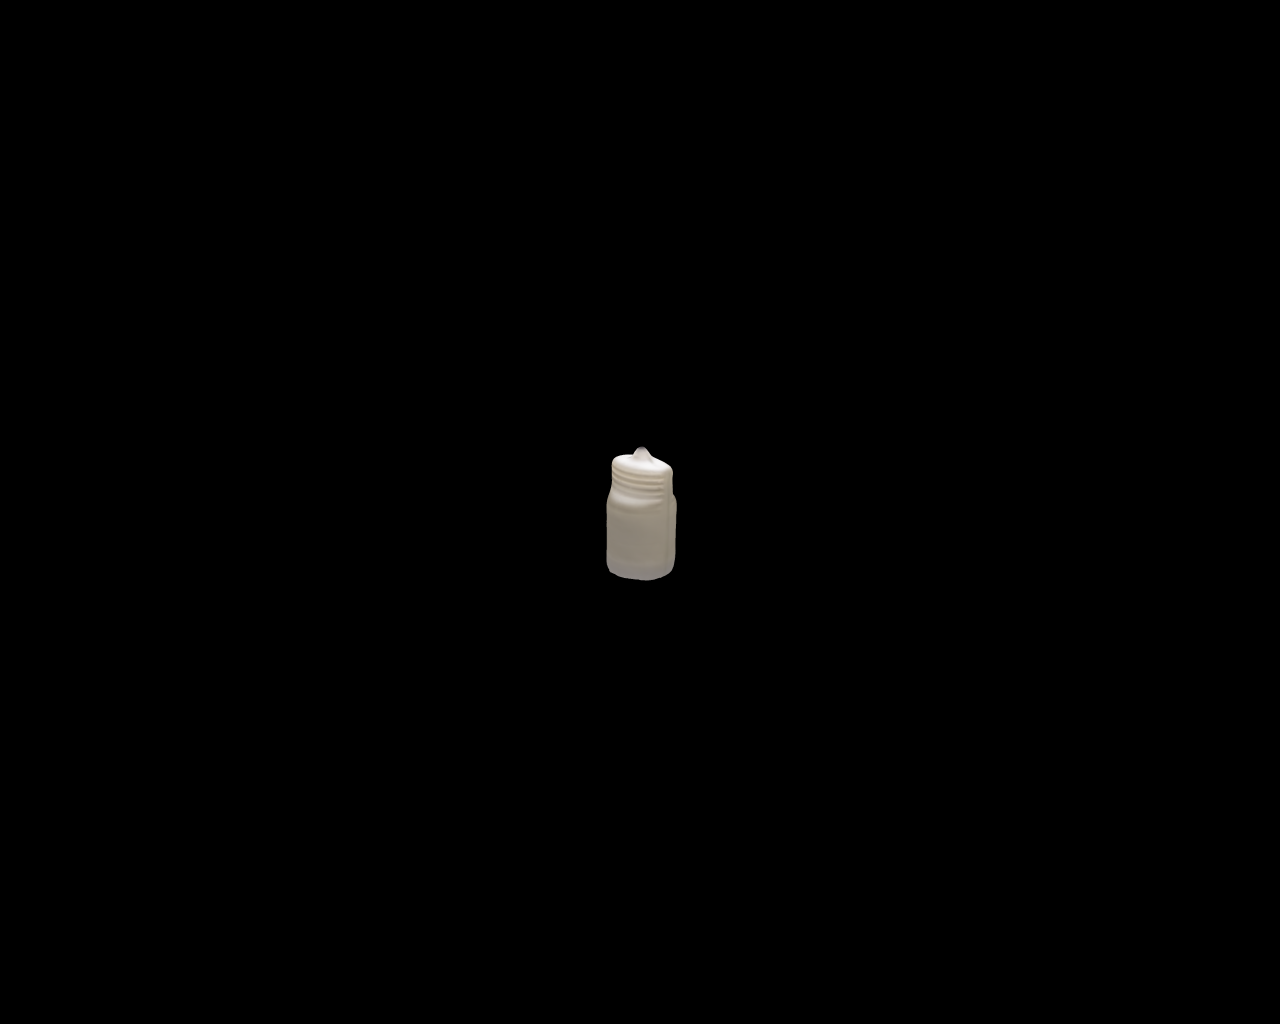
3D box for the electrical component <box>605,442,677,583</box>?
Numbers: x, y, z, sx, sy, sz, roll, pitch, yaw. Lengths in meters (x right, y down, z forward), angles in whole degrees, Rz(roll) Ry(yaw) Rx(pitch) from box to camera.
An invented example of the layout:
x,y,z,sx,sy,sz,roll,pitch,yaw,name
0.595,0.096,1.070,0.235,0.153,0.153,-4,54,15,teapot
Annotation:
x,y,z,sx,sy,sz,roll,pitch,yaw,name
0.001,-0.003,0.650,0.043,0.080,0.043,0,22,0,electrical component
